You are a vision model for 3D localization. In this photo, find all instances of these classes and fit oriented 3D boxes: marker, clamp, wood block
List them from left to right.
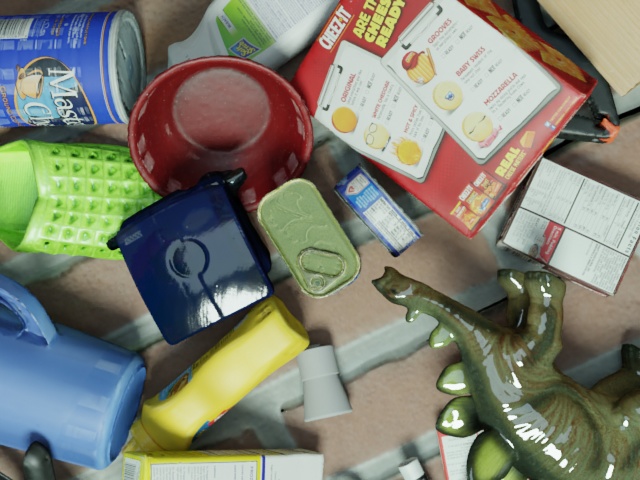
[{"bbox_3d":[-0.239,0.237,0.931,0.171,0.120,0.039,52,47,-21],"label":"clamp"},{"bbox_3d":[0.104,0.249,0.940,0.020,0.020,0.121,-27,91,3],"label":"marker"},{"bbox_3d":[0.177,-0.154,0.962,0.164,0.036,0.210,-41,79,3],"label":"clamp"},{"bbox_3d":[0.242,-0.240,0.921,0.090,0.091,0.206,-34,81,-31],"label":"wood block"}]

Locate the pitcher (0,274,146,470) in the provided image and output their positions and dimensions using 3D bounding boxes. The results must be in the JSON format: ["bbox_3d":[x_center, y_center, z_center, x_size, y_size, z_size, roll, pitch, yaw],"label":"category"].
[{"bbox_3d":[-0.282,0.109,0.939,0.243,0.149,0.145,17,76,3],"label":"pitcher"}]

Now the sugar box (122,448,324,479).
[{"bbox_3d":[-0.082,0.226,0.908,0.175,0.048,0.093,8,84,-36],"label":"sugar box"}]

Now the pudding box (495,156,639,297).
[{"bbox_3d":[0.225,-0.012,0.946,0.113,0.039,0.090,25,88,5],"label":"pudding box"}]

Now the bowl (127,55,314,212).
[{"bbox_3d":[-0.088,-0.102,0.947,0.162,0.055,0.162,-2,126,-3],"label":"bowl"}]

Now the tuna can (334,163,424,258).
[{"bbox_3d":[0.051,-0.025,0.940,0.034,0.086,0.086,-42,83,3],"label":"tuna can"}]

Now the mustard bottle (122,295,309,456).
[{"bbox_3d":[-0.097,0.130,0.937,0.191,0.096,0.058,-41,94,2],"label":"mustard bottle"}]

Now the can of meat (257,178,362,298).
[{"bbox_3d":[-0.006,0.001,0.945,0.057,0.084,0.102,-33,84,2],"label":"can of meat"}]

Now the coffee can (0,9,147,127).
[{"bbox_3d":[-0.239,-0.155,0.970,0.140,0.103,0.103,-1,86,6],"label":"coffee can"}]

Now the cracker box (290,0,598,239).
[{"bbox_3d":[0.101,-0.132,0.922,0.214,0.072,0.164,39,119,7],"label":"cracker box"}]

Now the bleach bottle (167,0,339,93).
[{"bbox_3d":[-0.053,-0.209,0.977,0.251,0.068,0.102,-36,83,4],"label":"bleach bottle"}]

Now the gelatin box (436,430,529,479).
[{"bbox_3d":[0.146,0.203,0.942,0.073,0.030,0.089,-10,85,3],"label":"gelatin box"}]
